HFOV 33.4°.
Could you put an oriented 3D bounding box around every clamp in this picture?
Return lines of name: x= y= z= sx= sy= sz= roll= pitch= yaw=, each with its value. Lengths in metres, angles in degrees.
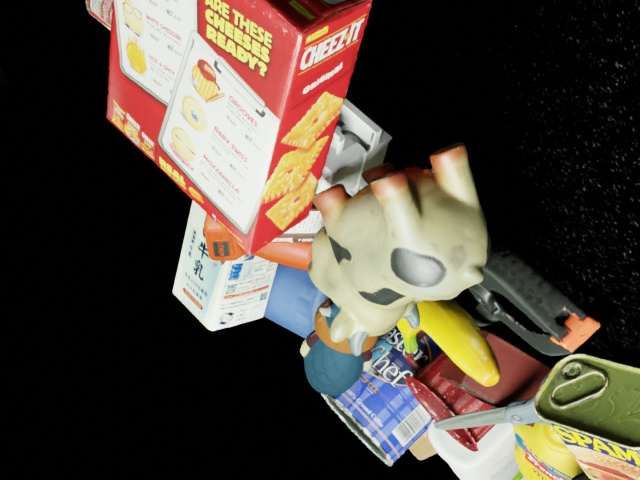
clamp: x=0.122 y=0.025 z=0.772 sx=0.164 sy=0.036 sz=0.210 roll=51 pitch=173 yaw=-21

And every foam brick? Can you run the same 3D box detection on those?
foam brick: x=0.149 y=0.113 z=0.895 sx=0.078 sy=0.051 sz=0.053 roll=31 pitch=174 yaw=-13

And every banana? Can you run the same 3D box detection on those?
banana: x=0.099 y=0.071 z=0.880 sx=0.069 sy=0.037 sz=0.198 roll=61 pitch=171 yaw=-8

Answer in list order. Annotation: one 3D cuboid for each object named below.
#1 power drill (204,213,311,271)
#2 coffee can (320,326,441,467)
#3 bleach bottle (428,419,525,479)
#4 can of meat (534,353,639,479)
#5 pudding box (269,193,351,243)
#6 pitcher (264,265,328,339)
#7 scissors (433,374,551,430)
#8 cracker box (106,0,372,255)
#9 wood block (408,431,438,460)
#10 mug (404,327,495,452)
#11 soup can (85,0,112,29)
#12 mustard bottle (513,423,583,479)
power drill: x=-0.006 y=0.001 z=0.942 sx=0.187 sy=0.057 sz=0.184 roll=16 pitch=161 yaw=2
coffee can: x=0.085 y=0.141 z=1.070 sx=0.103 sy=0.140 sz=0.103 roll=45 pitch=170 yaw=10
bleach bottle: x=0.181 y=0.231 z=1.118 sx=0.068 sy=0.102 sz=0.250 roll=43 pitch=168 yaw=31
can of meat: x=0.209 y=0.130 z=0.723 sx=0.102 sy=0.057 sz=0.084 roll=12 pitch=148 yaw=50
pudding box: x=-0.018 y=-0.046 z=0.851 sx=0.113 sy=0.089 sz=0.039 roll=-115 pitch=33 yaw=-42
pitcher: x=-0.025 y=0.030 z=1.171 sx=0.149 sy=0.145 sz=0.243 roll=14 pitch=-173 yaw=-34
scissors: x=0.177 y=0.145 z=0.843 sx=0.096 sy=0.016 sz=0.202 roll=36 pitch=145 yaw=-7
cracker box: x=-0.063 y=-0.117 z=0.712 sx=0.164 sy=0.072 sz=0.214 roll=43 pitch=145 yaw=19
wood block: x=0.126 y=0.187 z=1.220 sx=0.091 sy=0.090 sz=0.206 roll=47 pitch=170 yaw=10
mug: x=0.131 y=0.125 z=0.984 sx=0.117 sy=0.081 sz=0.093 roll=45 pitch=169 yaw=17
soup can: x=-0.156 y=-0.202 z=0.970 sx=0.102 sy=0.068 sz=0.068 roll=43 pitch=169 yaw=23
mustard bottle: x=0.215 y=0.185 z=0.936 sx=0.096 sy=0.058 sz=0.191 roll=38 pitch=166 yaw=25
